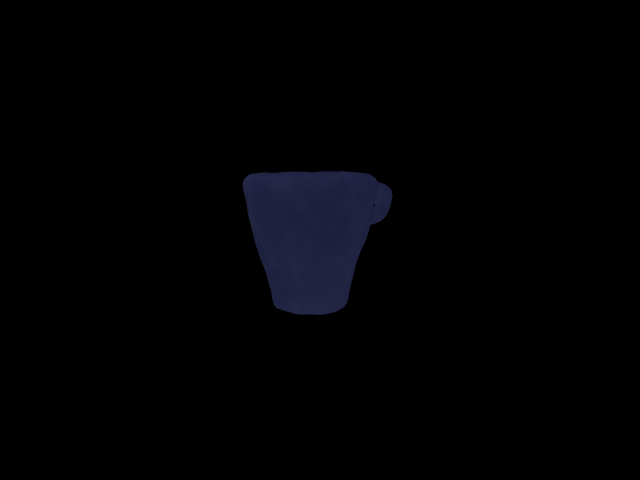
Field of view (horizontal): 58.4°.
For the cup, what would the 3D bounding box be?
[{"bbox_3d":[0.004,0.001,0.400,0.118,0.095,0.091,-3,5,-37],"label":"cup"}]
